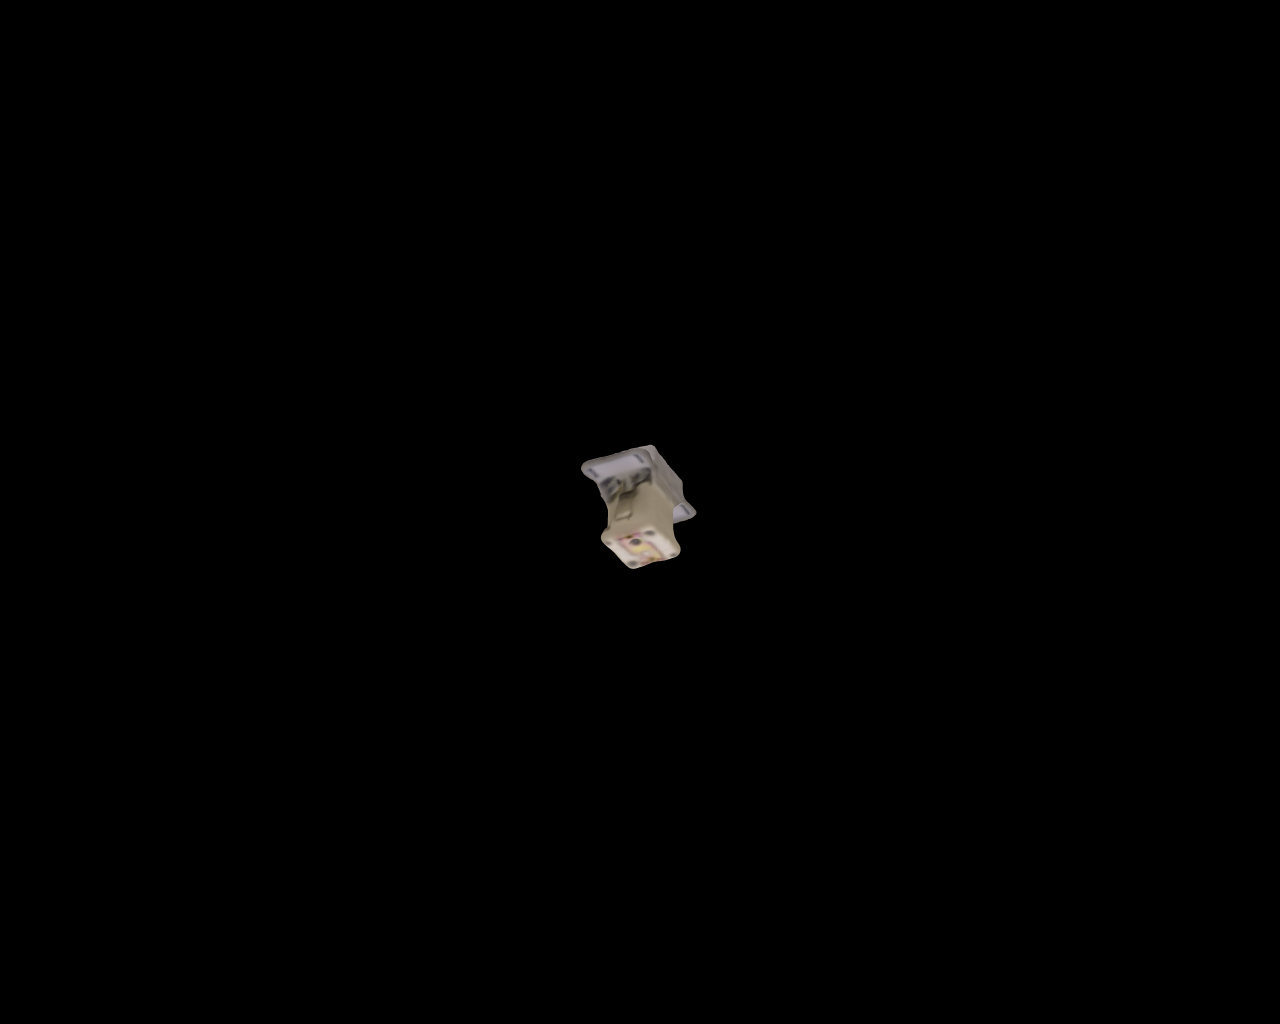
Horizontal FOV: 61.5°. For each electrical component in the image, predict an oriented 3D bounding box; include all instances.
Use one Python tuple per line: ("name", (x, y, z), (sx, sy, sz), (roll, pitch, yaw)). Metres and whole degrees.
("electrical component", (0.001, -0.003, 0.650), (0.042, 0.064, 0.081), (-16, -37, 22))
